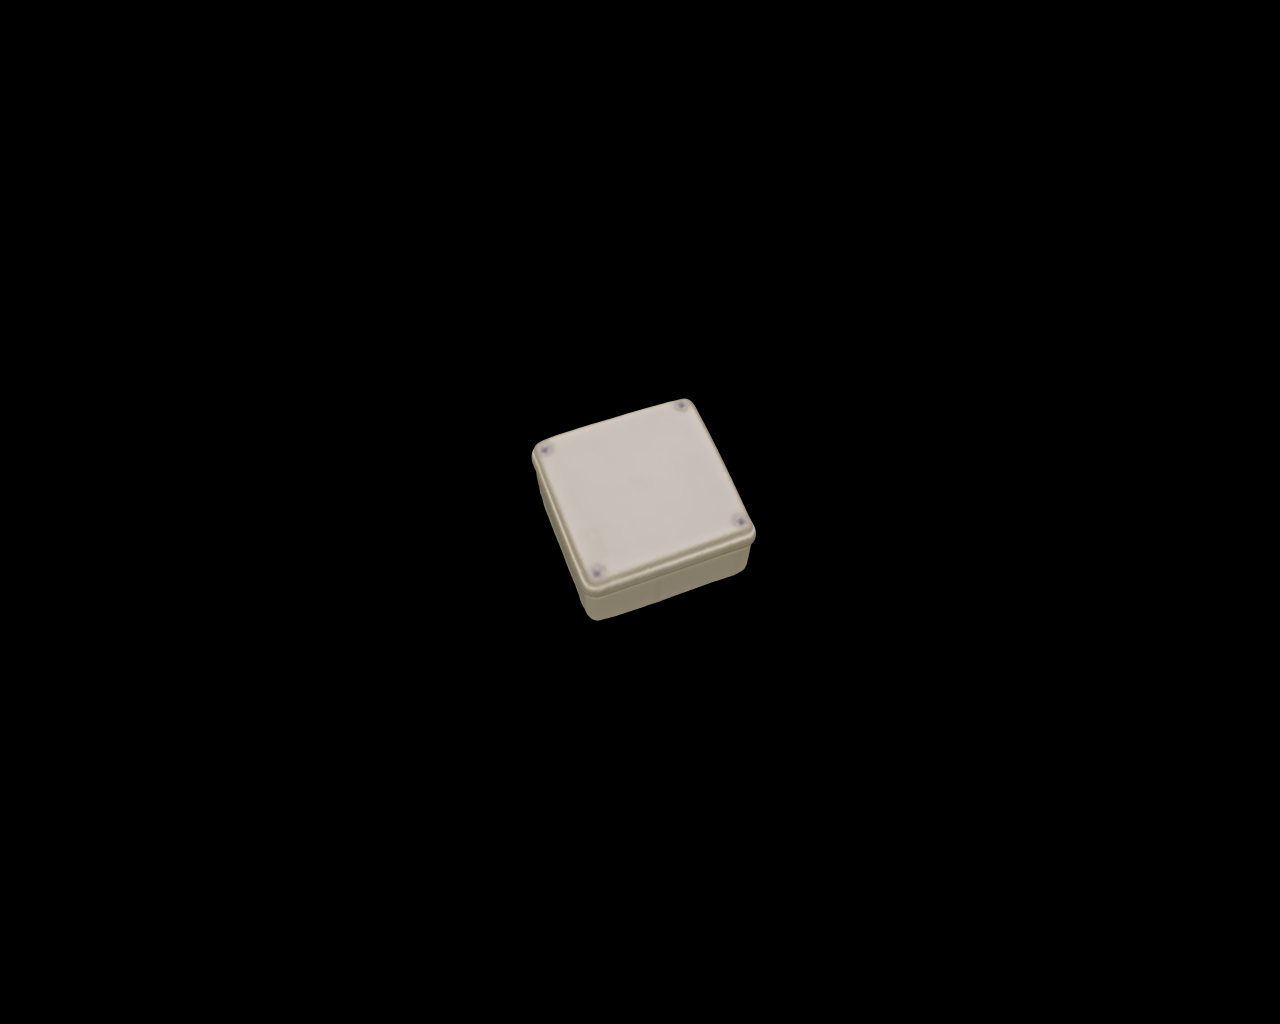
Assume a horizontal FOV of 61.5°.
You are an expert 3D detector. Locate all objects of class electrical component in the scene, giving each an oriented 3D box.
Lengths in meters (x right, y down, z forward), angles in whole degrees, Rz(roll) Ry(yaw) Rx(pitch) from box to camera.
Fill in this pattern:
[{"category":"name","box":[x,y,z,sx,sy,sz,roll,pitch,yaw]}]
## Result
[{"category":"electrical component","box":[0.001,-0.003,0.650,0.109,0.109,0.056,-18,-28,-10]}]
